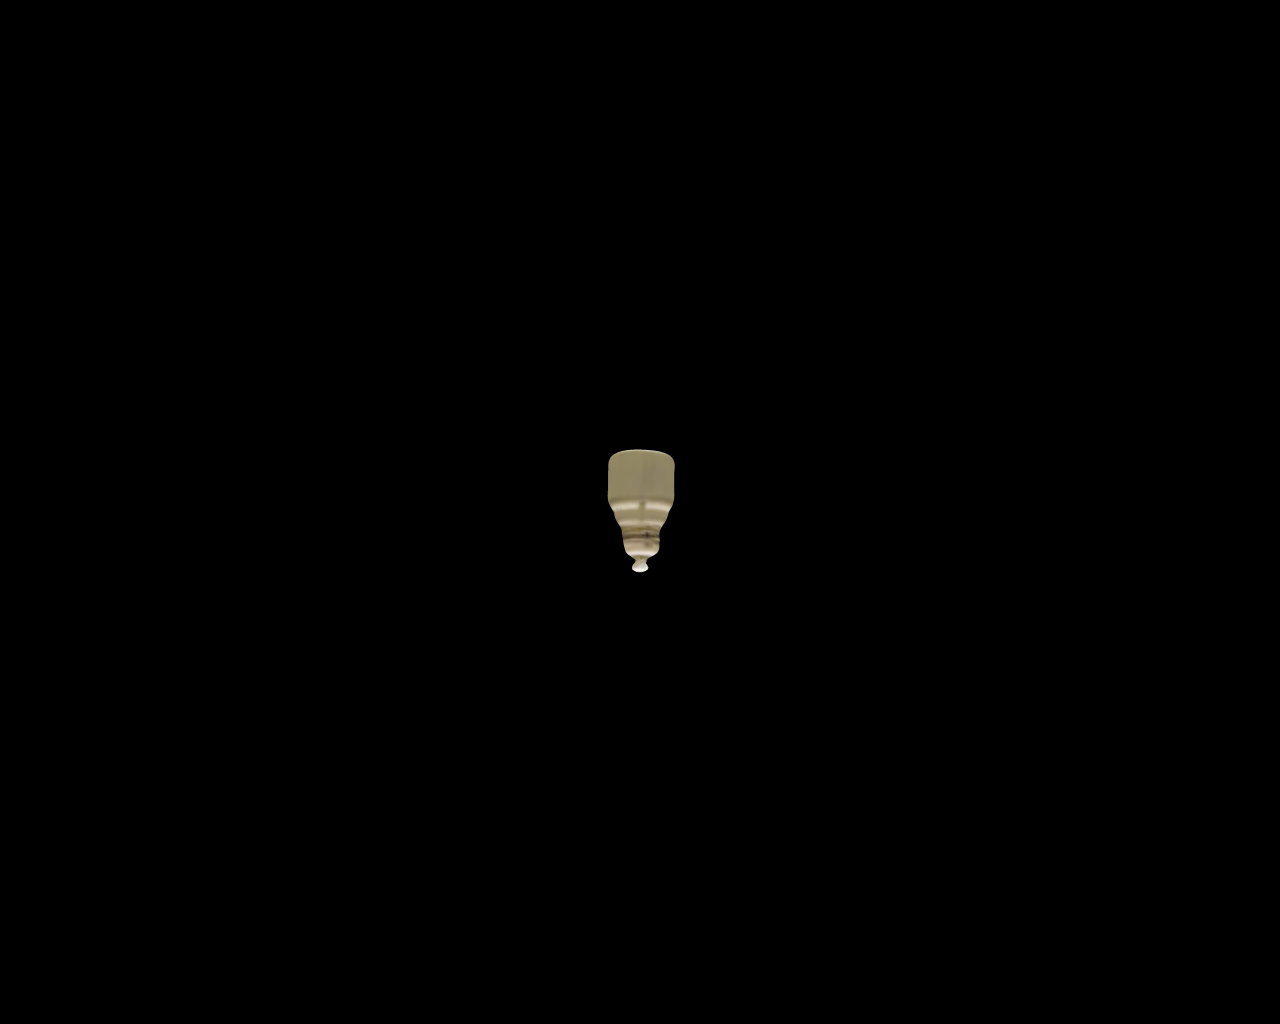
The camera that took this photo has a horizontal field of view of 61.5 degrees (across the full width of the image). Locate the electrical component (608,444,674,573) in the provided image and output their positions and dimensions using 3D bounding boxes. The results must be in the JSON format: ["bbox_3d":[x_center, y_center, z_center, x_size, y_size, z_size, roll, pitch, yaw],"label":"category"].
[{"bbox_3d":[0.001,-0.003,0.650,0.040,0.078,0.040,0,-9,0],"label":"electrical component"}]
